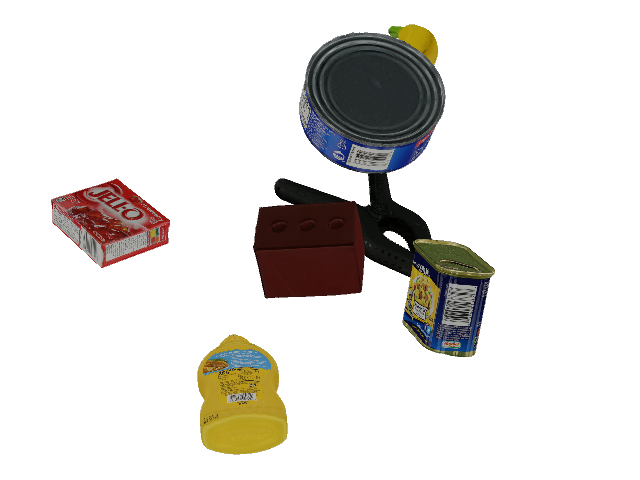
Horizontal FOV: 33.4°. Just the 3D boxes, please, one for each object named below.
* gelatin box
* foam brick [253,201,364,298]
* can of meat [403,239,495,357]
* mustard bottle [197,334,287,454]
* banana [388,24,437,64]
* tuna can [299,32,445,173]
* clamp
[{"bbox_3d":[-0.193,-0.018,0.980,0.073,0.030,0.089,-22,44,-37],"label":"gelatin box"},{"bbox_3d":[-0.007,0.007,0.816,0.078,0.051,0.053,-4,38,7],"label":"foam brick"},{"bbox_3d":[0.118,0.053,1.007,0.057,0.084,0.102,5,15,-15],"label":"can of meat"},{"bbox_3d":[-0.095,0.168,1.248,0.096,0.058,0.191,-6,29,-6],"label":"mustard bottle"},{"bbox_3d":[0.060,-0.145,0.952,0.070,0.037,0.197,-17,26,40],"label":"banana"},{"bbox_3d":[0.030,-0.083,0.651,0.086,0.086,0.034,0,-30,-11],"label":"tuna can"},{"bbox_3d":[0.054,-0.027,1.265,0.164,0.036,0.210,-16,51,-29],"label":"clamp"}]
